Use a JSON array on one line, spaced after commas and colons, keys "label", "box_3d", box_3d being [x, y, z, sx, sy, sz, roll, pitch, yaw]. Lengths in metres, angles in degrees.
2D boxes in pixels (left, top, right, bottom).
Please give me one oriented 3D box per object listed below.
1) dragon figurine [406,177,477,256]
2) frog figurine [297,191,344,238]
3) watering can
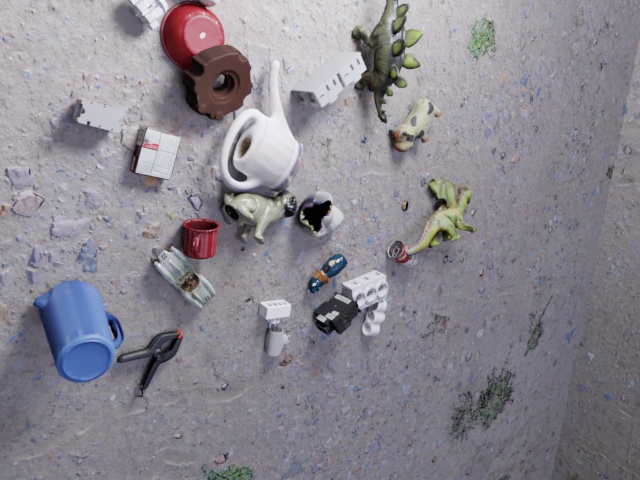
[{"label": "dragon figurine", "box_3d": [0.433, -0.104, 1.861, 0.414, 0.121, 0.242, -17, 93, -38]}, {"label": "frog figurine", "box_3d": [0.005, -0.077, 1.538, 0.160, 0.123, 0.137, -18, 112, -73]}, {"label": "watering can", "box_3d": [-0.129, -0.272, 1.351, 0.222, 0.105, 0.350, 32, 81, -41]}]
